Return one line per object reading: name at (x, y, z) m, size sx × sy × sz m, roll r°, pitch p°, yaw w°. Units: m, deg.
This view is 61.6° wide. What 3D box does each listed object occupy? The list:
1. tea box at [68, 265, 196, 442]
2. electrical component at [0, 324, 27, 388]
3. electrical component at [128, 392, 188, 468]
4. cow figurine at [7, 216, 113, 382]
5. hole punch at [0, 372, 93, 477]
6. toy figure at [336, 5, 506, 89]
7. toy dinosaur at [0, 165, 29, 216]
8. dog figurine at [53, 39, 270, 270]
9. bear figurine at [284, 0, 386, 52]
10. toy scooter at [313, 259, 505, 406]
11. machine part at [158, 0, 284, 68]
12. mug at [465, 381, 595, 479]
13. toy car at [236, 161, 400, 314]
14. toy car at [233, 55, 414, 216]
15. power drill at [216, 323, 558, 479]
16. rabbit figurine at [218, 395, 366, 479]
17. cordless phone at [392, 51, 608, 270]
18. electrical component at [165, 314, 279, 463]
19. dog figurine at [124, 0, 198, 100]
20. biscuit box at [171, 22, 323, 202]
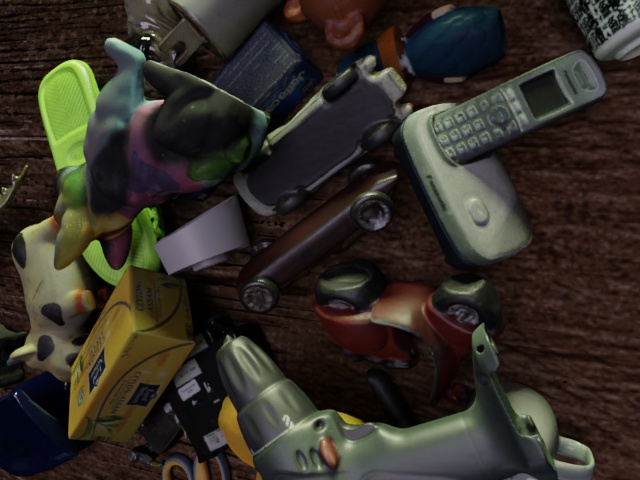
tea box at (-0.202, 0.122, 0.565) m, size 0.169 × 0.068 × 0.098 m, roll -54°, pitch 37°, yaw 23°
electrical component at (-0.454, 0.148, 0.716) m, size 0.119 × 0.047 × 0.074 m, roll 6°, pitch 93°, yaw 21°
electrical component at (-0.182, 0.209, 0.616) m, size 0.102 × 0.045 × 0.078 m, roll -46°, pitch 77°, yaw 15°
cow figurine at (-0.317, 0.076, 0.645) m, size 0.127 × 0.085 × 0.195 m, roll -17°, pitch 87°, yaw 14°
hole punch at (-0.358, 0.232, 0.662) m, size 0.142 × 0.092 × 0.115 m, roll -27°, pitch 85°, yaw 16°
toy figure at (0.091, -0.171, 0.501) m, size 0.155 × 0.057 × 0.064 m, roll -6°, pitch 83°, yaw 26°
toy dinosaur at (-0.546, 0.043, 0.697) m, size 0.472 × 0.105 × 0.198 m, roll -18°, pitch 65°, yaw 19°
dog figurine at (-0.165, -0.056, 0.506) m, size 0.192 × 0.108 × 0.219 m, roll 30°, pitch 102°, yaw 22°
bear figurine at (0.045, -0.272, 0.465) m, size 0.196 × 0.131 × 0.120 m, roll -39°, pitch 52°, yaw -2°
toy scooter at (0.080, 0.091, 0.498) m, size 0.184 × 0.075 × 0.135 m, roll 3°, pitch 121°, yaw 34°
machine part at (-0.063, -0.263, 0.525) m, size 0.079 × 0.079 × 0.243 m, roll 43°, pitch 88°, yaw 15°
mug at (0.169, 0.177, 0.450) m, size 0.110 × 0.107 × 0.080 m, roll 19°, pitch 99°, yaw 21°
toy car at (-0.001, -0.002, 0.520) m, size 0.202 × 0.089 × 0.053 m, roll -36°, pitch 110°, yaw 18°
toy car at (-0.003, -0.094, 0.520) m, size 0.202 × 0.056 × 0.073 m, roll -34°, pitch 103°, yaw 28°
power drill at (0.045, 0.138, 0.394) m, size 0.207 × 0.086 × 0.232 m, roll -28°, pitch 76°, yaw 7°
rabbit figurine at (-0.028, 0.212, 0.483) m, size 0.162 × 0.122 × 0.173 m, roll -22°, pitch 89°, yaw 15°
cordless phone at (0.169, -0.068, 0.464) m, size 0.184 × 0.088 × 0.146 m, roll -25°, pitch 82°, yaw 8°
electrical component at (-0.103, 0.151, 0.579) m, size 0.115 × 0.058 × 0.134 m, roll -30°, pitch 81°, yaw 17°
dog figurine at (-0.142, -0.260, 0.577) m, size 0.172 × 0.121 × 0.190 m, roll -9°, pitch 102°, yaw 23°
biscuit box at (-0.092, -0.129, 0.568) m, size 0.202 × 0.059 × 0.063 m, roll -42°, pitch 75°, yaw 17°
